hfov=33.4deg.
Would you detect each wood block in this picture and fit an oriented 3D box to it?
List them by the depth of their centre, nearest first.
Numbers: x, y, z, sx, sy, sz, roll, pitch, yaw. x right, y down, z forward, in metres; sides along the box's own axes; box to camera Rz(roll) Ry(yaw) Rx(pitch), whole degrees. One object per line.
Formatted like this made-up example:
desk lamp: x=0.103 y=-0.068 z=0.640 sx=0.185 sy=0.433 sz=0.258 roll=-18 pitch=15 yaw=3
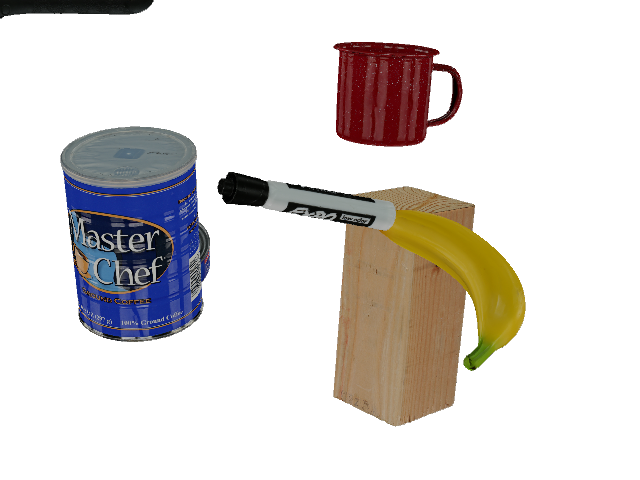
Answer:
wood block: x=0.080 y=0.061 z=1.034 sx=0.090 sy=0.206 sz=0.090 roll=-10 pitch=21 yaw=-43

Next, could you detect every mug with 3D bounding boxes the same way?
mug: x=0.068 y=-0.130 z=0.947 sx=0.117 sy=0.081 sz=0.093 roll=1 pitch=16 yaw=-8

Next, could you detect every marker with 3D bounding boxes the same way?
marker: x=-0.007 y=-0.023 z=0.646 sx=0.120 sy=0.020 sz=0.020 roll=9 pitch=-5 yaw=-33

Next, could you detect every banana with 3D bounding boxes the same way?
banana: x=0.104 y=0.022 z=0.804 sx=0.069 sy=0.037 sz=0.198 roll=-9 pitch=33 yaw=-14

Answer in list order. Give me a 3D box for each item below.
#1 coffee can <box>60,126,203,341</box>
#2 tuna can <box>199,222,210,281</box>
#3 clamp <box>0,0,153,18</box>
coffee can: x=-0.146 y=-0.006 z=0.843 sx=0.103 sy=0.140 sz=0.103 roll=0 pitch=28 yaw=0
tuna can: x=-0.150 y=0.014 z=1.045 sx=0.086 sy=0.034 sz=0.086 roll=2 pitch=44 yaw=-2
clamp: x=-0.186 y=-0.146 z=0.598 sx=0.171 sy=0.039 sz=0.120 roll=-7 pitch=24 yaw=-16
